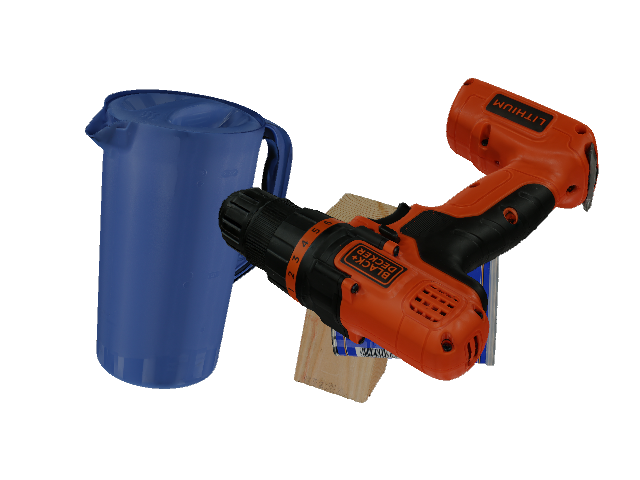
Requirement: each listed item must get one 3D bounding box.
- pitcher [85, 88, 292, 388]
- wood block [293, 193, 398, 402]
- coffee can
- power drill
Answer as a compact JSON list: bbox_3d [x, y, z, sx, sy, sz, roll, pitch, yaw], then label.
[{"bbox_3d":[-0.119,-0.002,0.919,0.149,0.243,0.145,12,20,7],"label":"pitcher"},{"bbox_3d":[0.040,0.065,1.207,0.090,0.206,0.090,17,24,14],"label":"wood block"},{"bbox_3d":[0.085,0.056,0.947,0.140,0.103,0.102,2,0,9],"label":"coffee can"},{"bbox_3d":[0.057,-0.019,0.625,0.185,0.057,0.187,31,59,32],"label":"power drill"}]
